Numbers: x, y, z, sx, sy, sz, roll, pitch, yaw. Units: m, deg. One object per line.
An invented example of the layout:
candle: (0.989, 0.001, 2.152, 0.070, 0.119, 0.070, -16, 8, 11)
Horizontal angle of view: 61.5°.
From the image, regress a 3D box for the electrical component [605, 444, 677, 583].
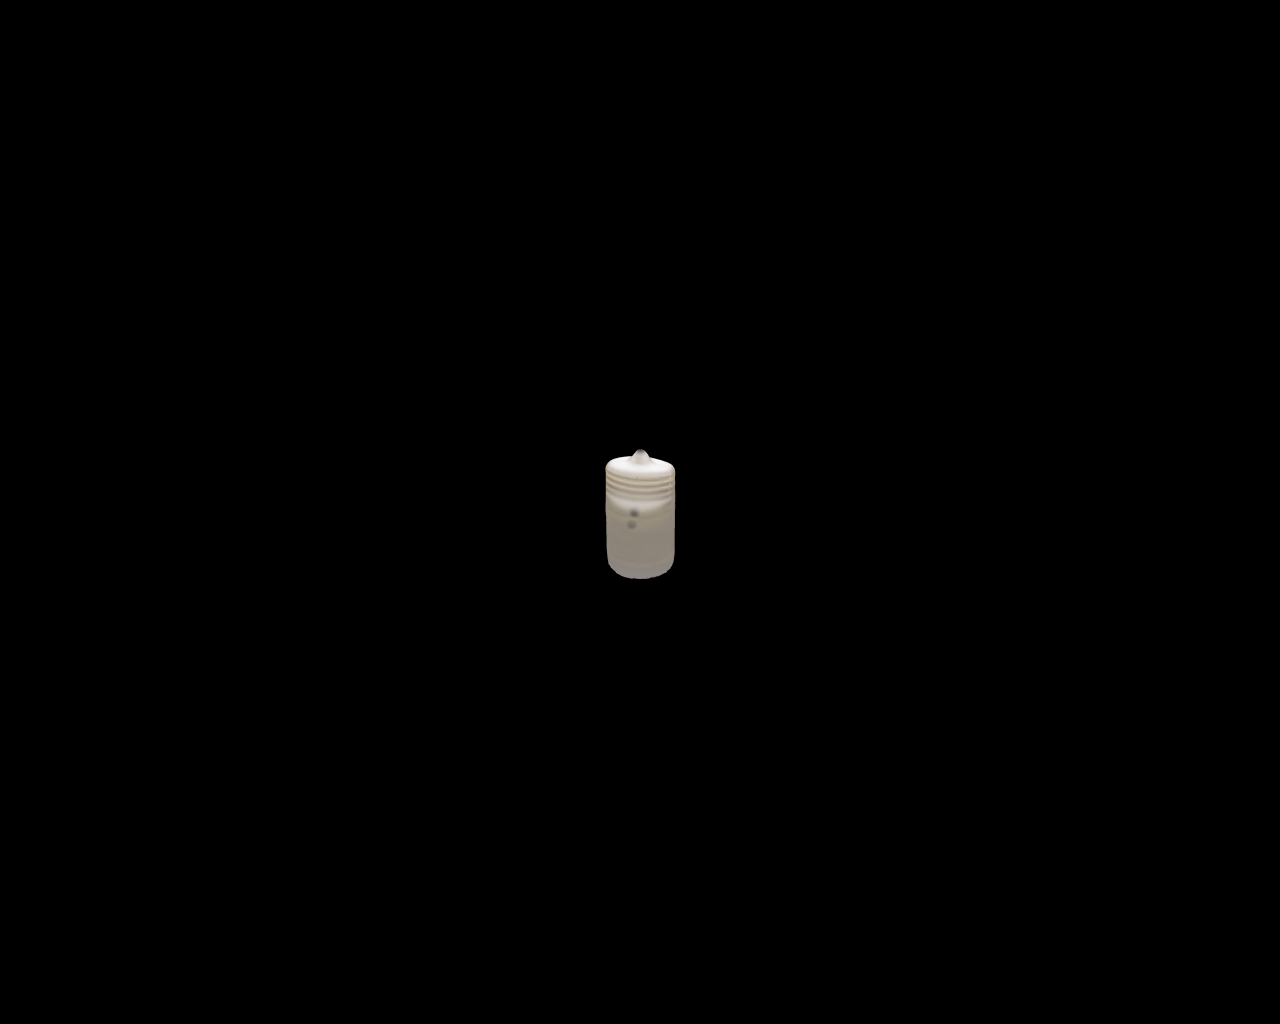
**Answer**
electrical component: (0.001, -0.003, 0.650, 0.043, 0.080, 0.043, 0, 28, 0)
